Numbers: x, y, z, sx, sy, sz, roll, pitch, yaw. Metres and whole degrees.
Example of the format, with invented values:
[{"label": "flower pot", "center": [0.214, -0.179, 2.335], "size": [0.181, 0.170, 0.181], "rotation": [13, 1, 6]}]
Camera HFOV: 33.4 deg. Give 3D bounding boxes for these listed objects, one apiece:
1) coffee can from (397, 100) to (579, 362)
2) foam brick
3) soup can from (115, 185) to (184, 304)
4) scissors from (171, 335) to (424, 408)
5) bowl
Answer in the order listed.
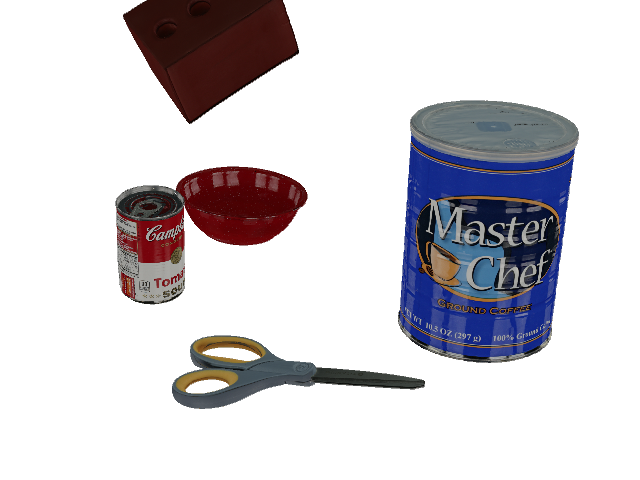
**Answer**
[{"label": "coffee can", "center": [0.104, -0.008, 0.682], "size": [0.103, 0.140, 0.103], "rotation": [1, 24, -1]}, {"label": "foam brick", "center": [-0.061, -0.116, 0.601], "size": [0.078, 0.053, 0.051], "rotation": [-35, -29, -6]}, {"label": "soup can", "center": [-0.171, 0.005, 1.077], "size": [0.068, 0.102, 0.068], "rotation": [3, 30, -2]}, {"label": "scissors", "center": [-0.030, 0.111, 0.820], "size": [0.202, 0.016, 0.096], "rotation": [11, 33, 34]}, {"label": "bowl", "center": [-0.099, -0.037, 1.317], "size": [0.162, 0.055, 0.162], "rotation": [4, 25, -2]}]
